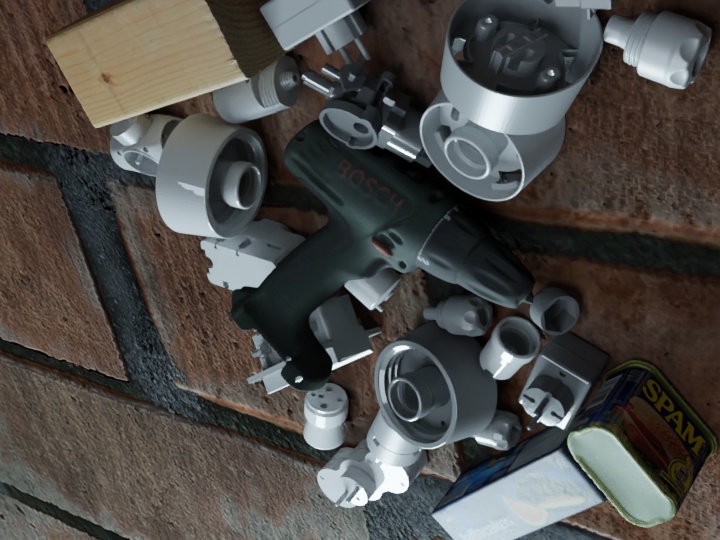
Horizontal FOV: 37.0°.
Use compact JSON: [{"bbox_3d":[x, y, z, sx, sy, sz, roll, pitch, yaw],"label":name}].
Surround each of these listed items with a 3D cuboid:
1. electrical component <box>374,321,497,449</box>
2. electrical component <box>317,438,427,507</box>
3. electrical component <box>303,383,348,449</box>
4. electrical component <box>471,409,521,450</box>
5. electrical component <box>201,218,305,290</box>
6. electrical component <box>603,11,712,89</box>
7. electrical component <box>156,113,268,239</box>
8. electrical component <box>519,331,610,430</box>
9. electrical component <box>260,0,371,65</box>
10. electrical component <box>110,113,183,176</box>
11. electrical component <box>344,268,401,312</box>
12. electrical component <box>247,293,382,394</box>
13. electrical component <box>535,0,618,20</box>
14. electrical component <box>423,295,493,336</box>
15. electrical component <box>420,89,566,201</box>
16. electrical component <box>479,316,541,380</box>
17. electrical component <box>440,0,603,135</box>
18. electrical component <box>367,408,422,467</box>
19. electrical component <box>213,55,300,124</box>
[{"bbox_3d":[0.059,0.104,0.941,0.108,0.060,0.108,18,116,43],"label":"electrical component"},{"bbox_3d":[0.002,0.213,1.091,0.052,0.074,0.138,52,139,-6],"label":"electrical component"},{"bbox_3d":[-0.035,0.148,1.093,0.045,0.045,0.055,25,134,23],"label":"electrical component"},{"bbox_3d":[0.112,0.140,0.969,0.061,0.035,0.035,9,127,38],"label":"electrical component"},{"bbox_3d":[-0.094,-0.011,1.008,0.089,0.056,0.050,17,131,30],"label":"electrical component"},{"bbox_3d":[0.185,-0.142,0.676,0.062,0.043,0.043,27,136,24],"label":"electrical component"},{"bbox_3d":[-0.122,-0.079,0.942,0.060,0.108,0.108,14,130,24],"label":"electrical component"},{"bbox_3d":[0.156,0.099,0.867,0.047,0.077,0.065,32,137,17],"label":"electrical component"},{"bbox_3d":[-0.018,-0.187,0.809,0.083,0.047,0.075,-18,109,47],"label":"electrical component"},{"bbox_3d":[-0.207,-0.128,1.007,0.077,0.044,0.079,-1,149,41],"label":"electrical component"},{"bbox_3d":[0.000,0.000,0.949,0.078,0.040,0.040,42,139,5],"label":"electrical component"},{"bbox_3d":[-0.049,0.069,1.027,0.121,0.079,0.063,-28,79,48],"label":"electrical component"},{"bbox_3d":[0.135,-0.192,0.678,0.055,0.048,0.066,8,127,27],"label":"electrical component"},{"bbox_3d":[0.081,0.038,0.915,0.061,0.035,0.035,2,122,42],"label":"electrical component"},{"bbox_3d":[0.095,-0.102,0.787,0.099,0.064,0.099,31,151,20],"label":"electrical component"},{"bbox_3d":[0.124,0.066,0.898,0.040,0.040,0.046,40,145,8],"label":"electrical component"},{"bbox_3d":[0.103,-0.140,0.709,0.099,0.099,0.064,34,144,14],"label":"electrical component"},{"bbox_3d":[0.039,0.152,1.027,0.055,0.055,0.047,33,134,16],"label":"electrical component"},{"bbox_3d":[-0.080,-0.150,0.895,0.081,0.043,0.043,-8,116,44],"label":"electrical component"}]
